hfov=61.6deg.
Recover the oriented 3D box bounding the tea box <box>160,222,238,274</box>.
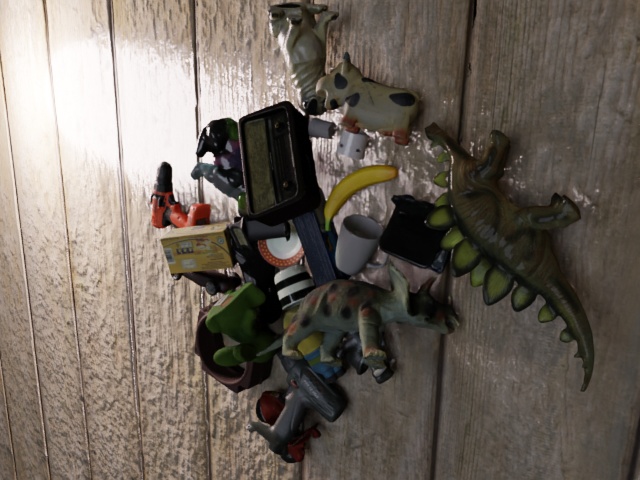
[{"bbox_3d":[-0.282,0.019,1.283,0.170,0.068,0.098,-5,110,14],"label":"tea box"}]

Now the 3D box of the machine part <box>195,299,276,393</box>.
[{"bbox_3d":[-0.214,0.256,1.322,0.201,0.087,0.201,25,113,31],"label":"machine part"}]

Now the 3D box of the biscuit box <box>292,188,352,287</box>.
[{"bbox_3d":[-0.002,-0.003,1.114,0.063,0.059,0.202,-20,88,37],"label":"biscuit box"}]

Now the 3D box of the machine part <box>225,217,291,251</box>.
[{"bbox_3d":[-0.129,-0.016,1.163,0.139,0.039,0.084,-9,127,17],"label":"machine part"}]

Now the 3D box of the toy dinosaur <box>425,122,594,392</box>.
[{"bbox_3d":[0.293,-0.005,0.829,0.198,0.105,0.472,-43,66,18],"label":"toy dinosaur"}]

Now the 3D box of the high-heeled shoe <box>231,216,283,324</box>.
[{"bbox_3d":[-0.149,0.072,1.258,0.145,0.086,0.249,101,149,-57],"label":"high-heeled shoe"}]

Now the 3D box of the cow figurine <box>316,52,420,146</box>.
[{"bbox_3d":[0.083,-0.253,0.959,0.195,0.085,0.127,19,87,17],"label":"cow figurine"}]

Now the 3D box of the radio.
[{"bbox_3d":[-0.082,-0.154,1.074,0.131,0.073,0.229,-17,71,23],"label":"radio"}]

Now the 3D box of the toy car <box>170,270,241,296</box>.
[{"bbox_3d":[-0.287,0.094,1.335,0.202,0.089,0.053,14,114,35],"label":"toy car"}]

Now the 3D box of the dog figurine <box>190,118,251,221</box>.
[{"bbox_3d":[-0.165,-0.148,1.178,0.219,0.108,0.191,30,115,23],"label":"dog figurine"}]

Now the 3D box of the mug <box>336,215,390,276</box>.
[{"bbox_3d":[0.081,0.020,1.052,0.110,0.081,0.107,26,127,9],"label":"mug"}]

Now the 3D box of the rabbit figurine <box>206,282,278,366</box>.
[{"bbox_3d":[-0.155,0.200,1.155,0.121,0.159,0.170,-27,108,37],"label":"rabbit figurine"}]

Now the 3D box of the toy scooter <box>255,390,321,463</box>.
[{"bbox_3d":[-0.067,0.428,1.258,0.135,0.075,0.184,-31,84,38],"label":"toy scooter"}]

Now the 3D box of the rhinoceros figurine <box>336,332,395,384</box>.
[{"bbox_3d":[0.082,0.204,1.096,0.112,0.073,0.190,-35,74,24],"label":"rhinoceros figurine"}]

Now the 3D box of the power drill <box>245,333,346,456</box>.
[{"bbox_3d":[-0.073,0.354,1.202,0.232,0.086,0.207,36,80,19],"label":"power drill"}]

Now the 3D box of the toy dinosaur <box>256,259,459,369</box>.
[{"bbox_3d":[0.046,0.139,1.019,0.405,0.131,0.192,-3,63,29],"label":"toy dinosaur"}]

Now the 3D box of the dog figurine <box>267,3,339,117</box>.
[{"bbox_3d":[-0.039,-0.351,1.046,0.172,0.121,0.190,-118,23,-51],"label":"dog figurine"}]

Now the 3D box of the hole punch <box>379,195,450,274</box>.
[{"bbox_3d":[0.184,-0.008,0.968,0.142,0.092,0.115,25,87,33],"label":"hole punch"}]

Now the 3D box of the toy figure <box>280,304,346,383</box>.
[{"bbox_3d":[-0.008,0.219,1.150,0.180,0.082,0.089,55,140,6],"label":"toy figure"}]
